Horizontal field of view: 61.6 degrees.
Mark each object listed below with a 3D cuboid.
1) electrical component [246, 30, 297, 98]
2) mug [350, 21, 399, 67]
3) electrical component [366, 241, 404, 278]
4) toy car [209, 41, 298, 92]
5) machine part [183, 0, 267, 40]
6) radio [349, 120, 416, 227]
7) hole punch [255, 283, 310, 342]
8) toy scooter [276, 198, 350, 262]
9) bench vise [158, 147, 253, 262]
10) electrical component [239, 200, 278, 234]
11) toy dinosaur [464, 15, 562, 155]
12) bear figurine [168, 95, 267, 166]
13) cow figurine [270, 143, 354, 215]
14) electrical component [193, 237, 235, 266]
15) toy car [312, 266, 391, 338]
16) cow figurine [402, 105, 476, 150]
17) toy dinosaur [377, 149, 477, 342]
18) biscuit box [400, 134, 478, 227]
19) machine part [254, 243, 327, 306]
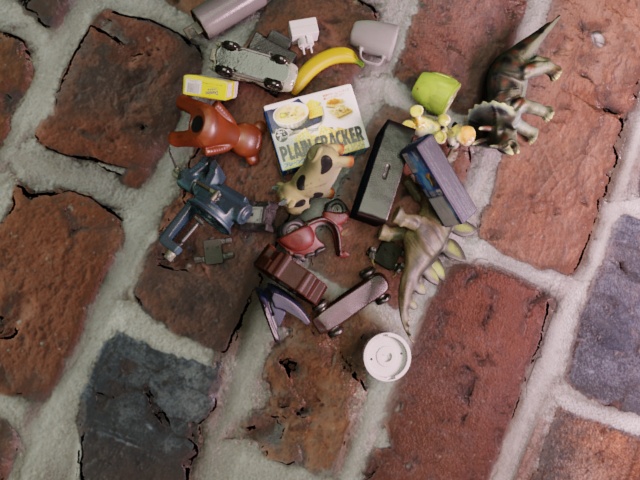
[{"bbox_3d":[-0.121,-0.424,1.272,0.115,0.058,0.134,26,84,-4],"label":"electrical component"},{"bbox_3d":[0.124,-0.473,1.291,0.107,0.081,0.109,19,88,8],"label":"mug"},{"bbox_3d":[0.160,0.041,1.259,0.102,0.045,0.078,35,84,-1],"label":"electrical component"},{"bbox_3d":[-0.151,-0.390,1.211,0.202,0.056,0.073,15,91,-2],"label":"toy car"},{"bbox_3d":[-0.215,-0.547,1.265,0.243,0.079,0.079,-34,89,-6],"label":"machine part"},{"bbox_3d":[0.140,-0.146,1.231,0.073,0.131,0.229,20,83,-4],"label":"radio"},{"bbox_3d":[-0.085,0.149,1.190,0.092,0.142,0.115,-23,101,-5],"label":"hole punch"},{"bbox_3d":[-0.003,-0.004,1.237,0.184,0.075,0.135,-25,96,-7],"label":"toy scooter"},{"bbox_3d":[-0.279,-0.064,1.187,0.224,0.128,0.240,34,76,8],"label":"bench vise"},{"bbox_3d":[-0.159,-0.054,1.235,0.119,0.047,0.074,-1,81,25],"label":"electrical component"},{"bbox_3d":[0.462,-0.368,1.293,0.192,0.131,0.404,13,78,-4],"label":"toy dinosaur"},{"bbox_3d":[-0.221,-0.243,1.211,0.132,0.195,0.120,16,96,31],"label":"bear figurine"},{"bbox_3d":[-0.025,-0.132,1.203,0.127,0.194,0.086,4,45,-34],"label":"cow figurine"},{"bbox_3d":[-0.246,0.025,1.238,0.094,0.021,0.063,-9,86,-5],"label":"electrical component"},{"bbox_3d":[0.071,0.143,1.239,0.202,0.053,0.089,-34,99,-11],"label":"toy car"},{"bbox_3d":[0.279,-0.255,1.264,0.167,0.098,0.068,21,93,10],"label":"cow figurine"},{"bbox_3d":[0.242,-0.009,1.223,0.198,0.105,0.471,28,72,-4],"label":"toy dinosaur"},{"bbox_3d":[0.257,-0.128,1.162,0.063,0.059,0.202,-39,102,-28],"label":"biscuit box"},{"bbox_3d":[-0.064,0.078,1.177,0.179,0.179,0.056,35,80,-1],"label":"machine part"}]
